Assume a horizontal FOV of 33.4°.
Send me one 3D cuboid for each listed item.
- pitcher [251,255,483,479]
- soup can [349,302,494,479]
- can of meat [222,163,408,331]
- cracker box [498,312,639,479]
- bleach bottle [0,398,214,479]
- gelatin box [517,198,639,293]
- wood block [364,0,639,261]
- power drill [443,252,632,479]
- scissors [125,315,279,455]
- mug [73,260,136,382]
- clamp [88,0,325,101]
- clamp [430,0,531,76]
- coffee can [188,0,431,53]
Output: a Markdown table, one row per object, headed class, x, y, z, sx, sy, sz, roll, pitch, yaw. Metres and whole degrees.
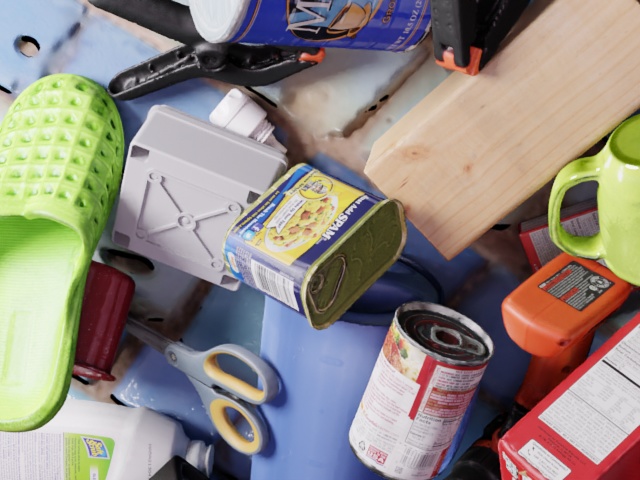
| class | x | y | z | sx | sy | sz | roll | pitch | yaw |
| --- | --- | --- | --- | --- | --- | --- | --- | --- | --- |
| pitcher | 0.020 | 0.135 | 0.822 | 0.144 | 0.149 | 0.243 | -2 | 117 | -23 |
| soup can | 0.065 | 0.101 | 0.706 | 0.068 | 0.068 | 0.102 | 20 | 115 | 1 |
| can of meat | -0.005 | 0.001 | 0.729 | 0.084 | 0.102 | 0.057 | 27 | 147 | 34 |
| cracker box | 0.219 | 0.127 | 0.731 | 0.213 | 0.072 | 0.164 | -38 | 143 | -17 |
| bleach bottle | -0.216 | 0.185 | 0.911 | 0.251 | 0.068 | 0.102 | 4 | 111 | 5 |
| gelatin box | 0.203 | 0.009 | 0.802 | 0.089 | 0.030 | 0.073 | -20 | 105 | 16 |
| wood block | 0.139 | -0.093 | 0.742 | 0.206 | 0.090 | 0.090 | -41 | 100 | 19 |
| power drill | 0.145 | 0.112 | 0.757 | 0.057 | 0.184 | 0.188 | 32 | 131 | 26 |
| scissors | -0.102 | 0.109 | 0.831 | 0.202 | 0.016 | 0.096 | 7 | 112 | 45 |
| mug | -0.200 | 0.060 | 0.846 | 0.093 | 0.117 | 0.081 | 23 | 73 | -29 |
| clamp | -0.084 | -0.137 | 0.776 | 0.171 | 0.039 | 0.120 | 8 | 154 | -6 |
| clamp | 0.123 | -0.209 | 0.674 | 0.036 | 0.164 | 0.210 | 28 | 115 | 42 |
| coffee can | -0.004 | -0.176 | 0.694 | 0.140 | 0.103 | 0.103 | -2 | 114 | -27 |
